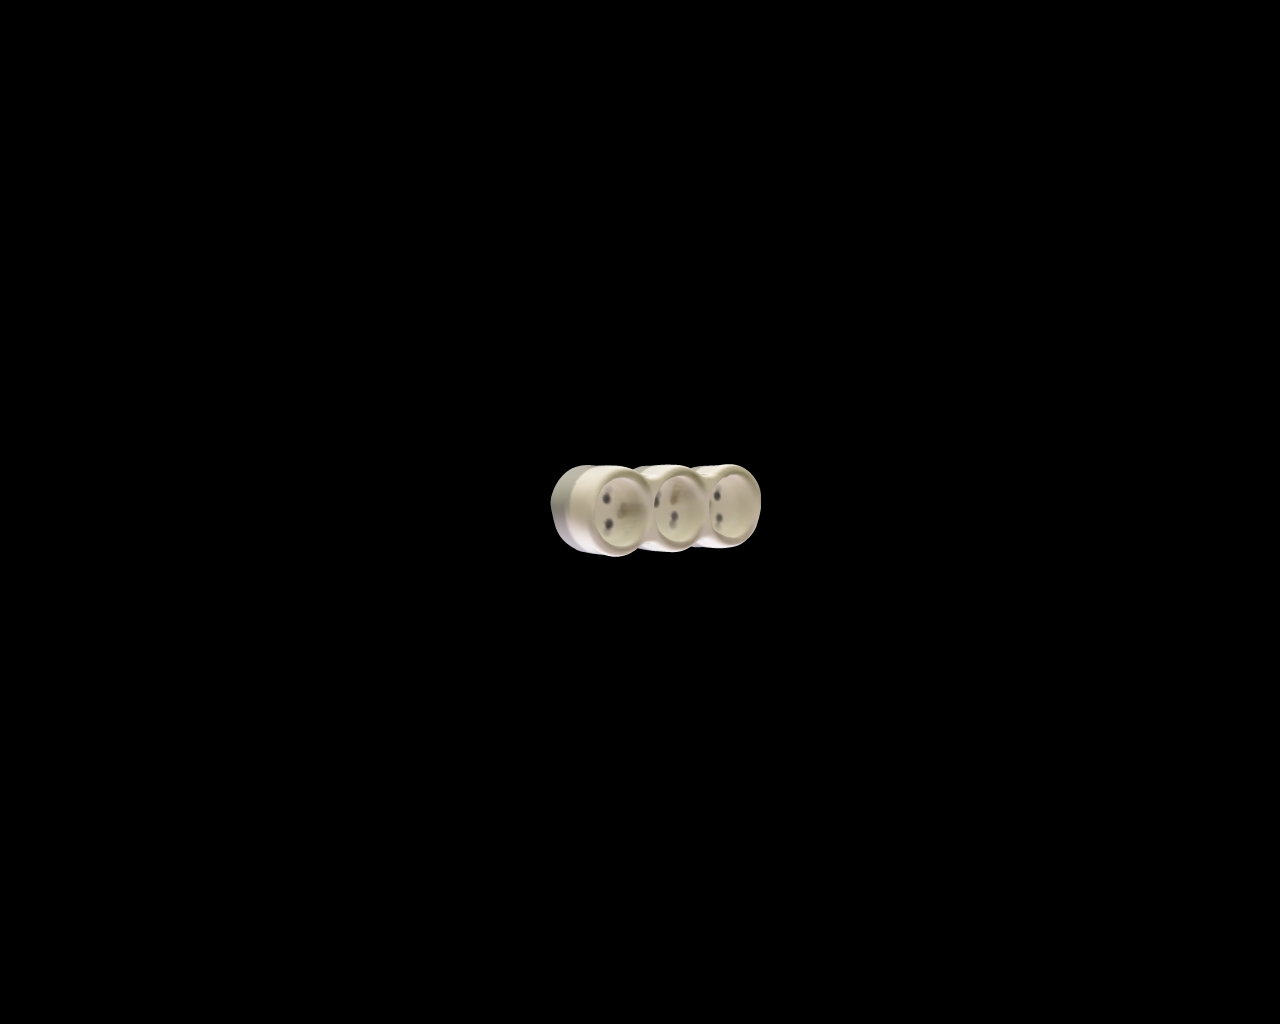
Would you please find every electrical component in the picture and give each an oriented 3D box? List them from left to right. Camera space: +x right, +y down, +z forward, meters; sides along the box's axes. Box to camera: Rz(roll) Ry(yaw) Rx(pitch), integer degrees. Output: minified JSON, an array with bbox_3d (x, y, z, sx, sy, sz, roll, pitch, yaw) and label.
[{"bbox_3d":[0.001,-0.003,0.650,0.138,0.052,0.073,-2,3,-40],"label":"electrical component"}]
